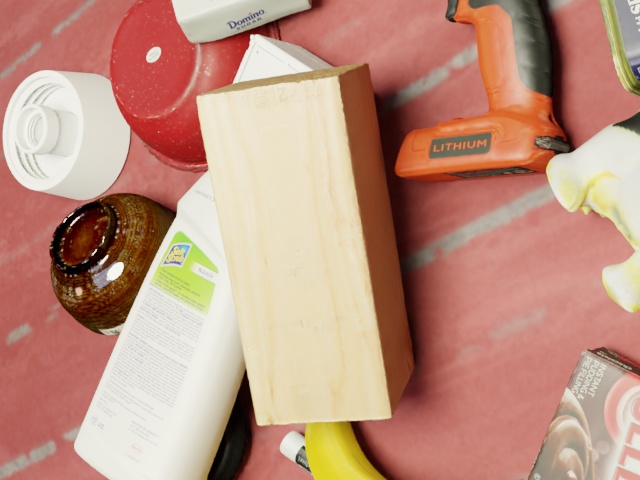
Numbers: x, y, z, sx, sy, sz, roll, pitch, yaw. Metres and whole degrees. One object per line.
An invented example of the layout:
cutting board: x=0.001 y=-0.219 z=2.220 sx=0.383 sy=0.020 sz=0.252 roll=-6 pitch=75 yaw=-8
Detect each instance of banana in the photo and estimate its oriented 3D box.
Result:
banana: x=0.030 y=0.151 z=0.674 sx=0.198 sy=0.037 sz=0.070 roll=-139 pitch=52 yaw=-59

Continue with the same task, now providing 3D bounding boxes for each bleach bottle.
bleach bottle: x=-0.082 y=0.053 z=0.747 sx=0.103 sy=0.068 sz=0.251 roll=25 pitch=94 yaw=29

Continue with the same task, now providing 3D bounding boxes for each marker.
marker: x=0.022 y=0.171 z=0.733 sx=0.121 sy=0.020 sz=0.020 roll=30 pitch=106 yaw=32

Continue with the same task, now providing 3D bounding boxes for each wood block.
wood block: x=-0.005 y=0.001 z=0.668 sx=0.090 sy=0.090 sz=0.206 roll=-6 pitch=103 yaw=15

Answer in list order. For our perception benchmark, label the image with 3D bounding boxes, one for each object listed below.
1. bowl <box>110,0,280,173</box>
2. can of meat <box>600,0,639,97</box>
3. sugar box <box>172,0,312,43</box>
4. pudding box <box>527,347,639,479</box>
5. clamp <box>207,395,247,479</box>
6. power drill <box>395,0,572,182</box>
bowl: x=-0.109 y=-0.134 z=0.813 sx=0.162 sy=0.055 sz=0.162 roll=-2 pitch=87 yaw=35
can of meat: x=0.203 y=-0.141 z=0.592 sx=0.084 sy=0.057 sz=0.102 roll=-16 pitch=79 yaw=32
sugar box: x=-0.072 y=-0.234 z=0.768 sx=0.093 sy=0.048 sz=0.176 roll=-17 pitch=73 yaw=6
pudding box: x=0.175 y=0.131 z=0.613 sx=0.090 sy=0.039 sz=0.113 roll=27 pitch=104 yaw=32
clamp: x=-0.086 y=0.110 z=0.800 sx=0.165 sy=0.036 sz=0.210 roll=-10 pitch=79 yaw=35
power drill: x=0.086 y=-0.133 z=0.674 sx=0.185 sy=0.057 sz=0.187 roll=-2 pitch=88 yaw=37
